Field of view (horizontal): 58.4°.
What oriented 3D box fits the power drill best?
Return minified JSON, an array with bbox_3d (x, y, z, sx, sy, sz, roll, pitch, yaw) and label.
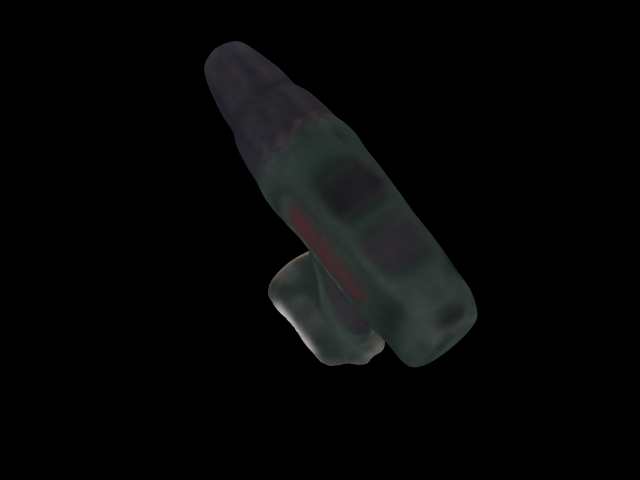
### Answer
[{"bbox_3d":[0.004,0.001,0.400,0.076,0.208,0.229,-36,66,-18],"label":"power drill"}]
